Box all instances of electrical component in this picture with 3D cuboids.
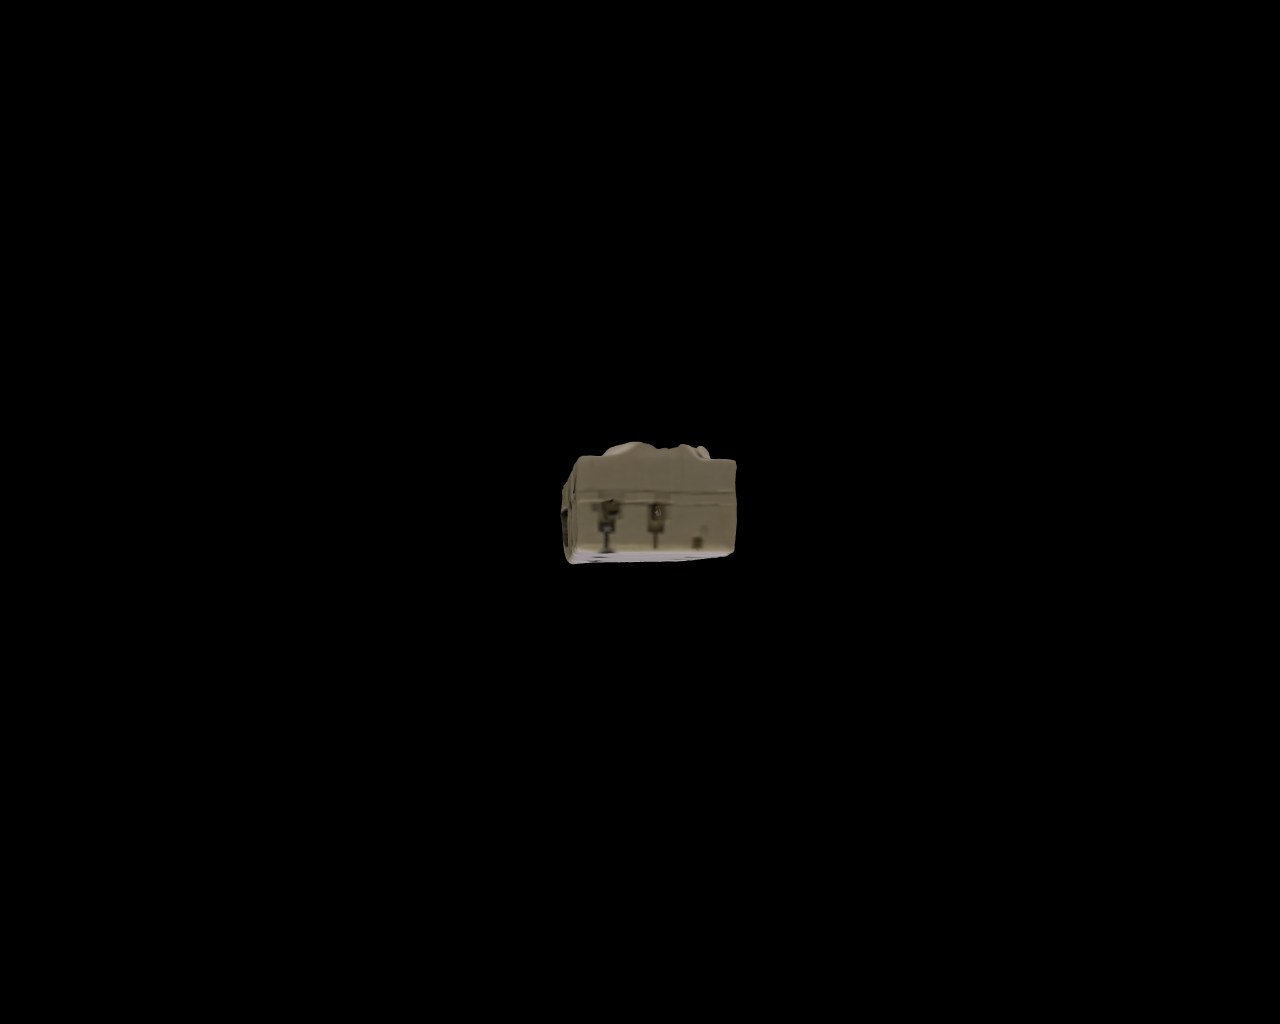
[{"bbox_3d":[0.001,-0.003,0.650,0.089,0.061,0.150,1,-4,-7],"label":"electrical component"}]
